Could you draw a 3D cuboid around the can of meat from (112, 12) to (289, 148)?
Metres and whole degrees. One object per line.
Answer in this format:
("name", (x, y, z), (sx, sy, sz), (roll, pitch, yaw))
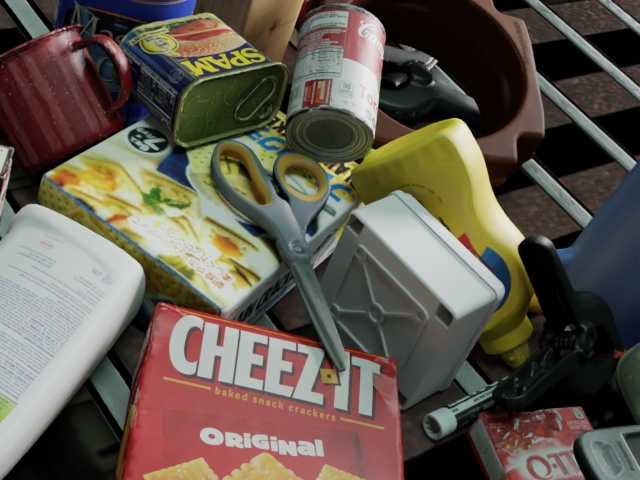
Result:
("can of meat", (-0.089, -0.120, 0.784), (0.101, 0.057, 0.084), (-21, 51, -40))

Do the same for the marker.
("marker", (0.121, 0.113, 0.762), (0.120, 0.020, 0.020), (-18, 55, -38))

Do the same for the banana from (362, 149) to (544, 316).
("banana", (0.107, 0.001, 0.849), (0.198, 0.037, 0.069), (37, 2, 3))

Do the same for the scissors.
("scissors", (-0.005, 0.001, 0.724), (0.096, 0.016, 0.202), (-14, 54, -37))

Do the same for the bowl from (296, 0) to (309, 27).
("bowl", (0.020, -0.241, 1.073), (0.162, 0.055, 0.162), (14, 41, -12))

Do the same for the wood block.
("wood block", (-0.061, -0.249, 0.924), (0.090, 0.206, 0.090), (39, 42, 17))

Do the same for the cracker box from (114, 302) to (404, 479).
("cracker box", (-0.035, 0.146, 0.610), (0.164, 0.072, 0.213), (15, 40, -11))

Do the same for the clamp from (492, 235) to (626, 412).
("clamp", (0.174, 0.080, 0.768), (0.039, 0.120, 0.171), (12, -15, 42))

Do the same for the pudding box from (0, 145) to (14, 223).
("pudding box", (-0.259, -0.030, 0.679), (0.113, 0.090, 0.039), (12, 41, -14))

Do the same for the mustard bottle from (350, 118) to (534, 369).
("mustard bottle", (0.105, 0.011, 0.786), (0.191, 0.096, 0.058), (60, 40, -12))

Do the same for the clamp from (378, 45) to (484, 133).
("clamp", (0.091, -0.159, 1.027), (0.209, 0.036, 0.164), (0, 52, -23))

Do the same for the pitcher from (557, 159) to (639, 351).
("pitcher", (0.298, -0.016, 0.815), (0.149, 0.243, 0.145), (-18, 59, -32))

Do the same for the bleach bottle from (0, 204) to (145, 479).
("bleach bottle", (-0.202, 0.084, 0.606), (0.102, 0.068, 0.250), (28, 42, 6))

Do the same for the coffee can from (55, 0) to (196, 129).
("coffee can", (-0.156, -0.168, 0.841), (0.102, 0.140, 0.103), (13, 41, -12))

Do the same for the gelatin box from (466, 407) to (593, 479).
("gelatin box", (0.154, 0.152, 0.727), (0.089, 0.030, 0.073), (1, 45, -24))

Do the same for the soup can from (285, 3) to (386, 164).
("soup can", (0.011, -0.117, 0.801), (0.068, 0.069, 0.102), (14, 58, -11))

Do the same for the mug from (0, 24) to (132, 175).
("mug", (-0.184, -0.103, 0.768), (0.081, 0.117, 0.093), (63, 22, -8))

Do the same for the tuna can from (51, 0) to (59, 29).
("tuna can", (-0.191, -0.198, 0.940), (0.086, 0.034, 0.086), (15, 41, -14))
